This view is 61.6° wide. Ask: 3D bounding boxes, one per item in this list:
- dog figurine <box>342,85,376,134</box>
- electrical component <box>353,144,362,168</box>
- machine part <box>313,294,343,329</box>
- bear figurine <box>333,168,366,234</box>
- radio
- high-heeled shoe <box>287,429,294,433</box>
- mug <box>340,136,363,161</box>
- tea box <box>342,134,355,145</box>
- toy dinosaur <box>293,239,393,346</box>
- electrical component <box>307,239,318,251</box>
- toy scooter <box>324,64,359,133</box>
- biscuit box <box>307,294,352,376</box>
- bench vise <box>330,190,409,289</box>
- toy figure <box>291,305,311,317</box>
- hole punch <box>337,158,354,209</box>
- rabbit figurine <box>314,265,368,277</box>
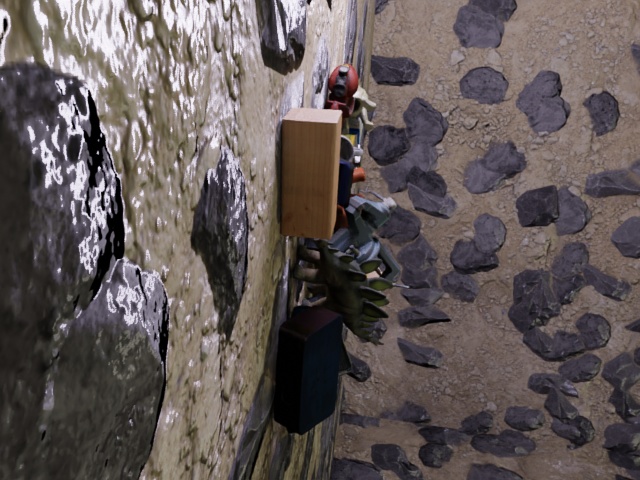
[{"bbox_3d":[0.090,-0.430,1.587,0.172,0.121,0.191,91,-7,-55],"label":"dog figurine"},{"bbox_3d":[0.109,-0.229,1.573,0.063,0.021,0.094,82,14,-71],"label":"electrical component"},{"bbox_3d":[0.028,0.200,1.576,0.201,0.087,0.200,-78,171,-50],"label":"machine part"},{"bbox_3d":[0.071,-0.095,1.377,0.196,0.132,0.120,-111,-162,-57],"label":"bear figurine"},{"bbox_3d":[-0.024,0.258,1.065,0.131,0.073,0.229,-18,116,-51],"label":"radio"},{"bbox_3d":[-0.052,0.311,1.207,0.145,0.086,0.248,-39,125,-36],"label":"high-heeled shoe"},{"bbox_3d":[0.049,-0.226,1.336,0.107,0.110,0.080,-109,-164,-70],"label":"mug"},{"bbox_3d":[0.056,-0.223,1.517,0.170,0.068,0.098,-73,168,-53],"label":"tea box"},{"bbox_3d":[0.058,0.126,1.199,0.470,0.199,0.105,72,27,-55],"label":"toy dinosaur"},{"bbox_3d":[-0.003,-0.004,1.299,0.119,0.048,0.075,77,20,-68],"label":"electrical component"},{"bbox_3d":[0.049,-0.354,1.333,0.135,0.075,0.183,-18,118,-82],"label":"toy scooter"},{"bbox_3d":[0.020,0.233,1.321,0.059,0.063,0.203,84,-11,-63],"label":"biscuit box"},{"bbox_3d":[0.121,0.017,1.272,0.223,0.240,0.129,-47,-154,-12],"label":"bench vise"},{"bbox_3d":[-0.043,0.217,1.137,0.064,0.058,0.154,0,100,-44],"label":"toy figure"},{"bbox_3d":[0.013,-0.135,1.237,0.116,0.092,0.142,-139,-130,-66],"label":"hole punch"},{"bbox_3d":[0.074,0.089,1.389,0.173,0.122,0.162,41,34,-46],"label":"rabbit figurine"}]
